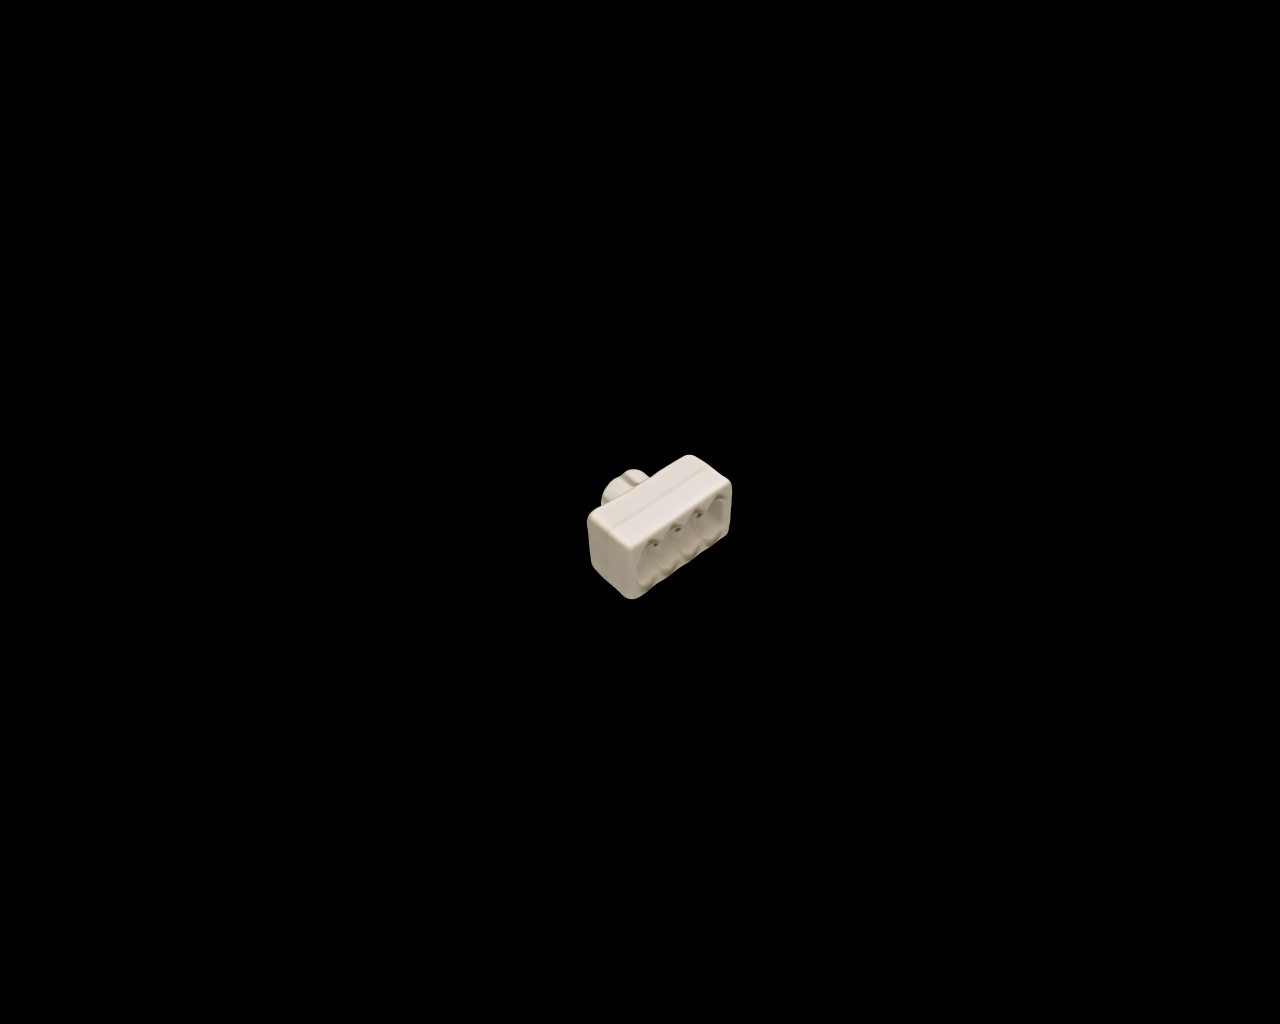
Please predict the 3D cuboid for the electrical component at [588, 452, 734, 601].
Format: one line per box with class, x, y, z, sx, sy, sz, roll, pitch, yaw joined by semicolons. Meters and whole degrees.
electrical component;0.001;-0.003;0.650;0.083;0.047;0.076;-32;54;-27
